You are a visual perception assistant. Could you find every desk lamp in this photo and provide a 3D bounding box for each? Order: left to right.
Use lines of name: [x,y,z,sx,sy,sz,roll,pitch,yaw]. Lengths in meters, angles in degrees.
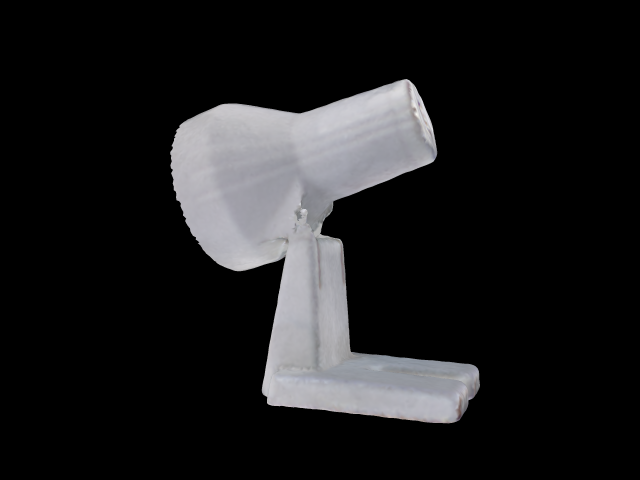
desk lamp: [0.004,0.001,0.400,0.202,0.213,0.118,0,0,21]
